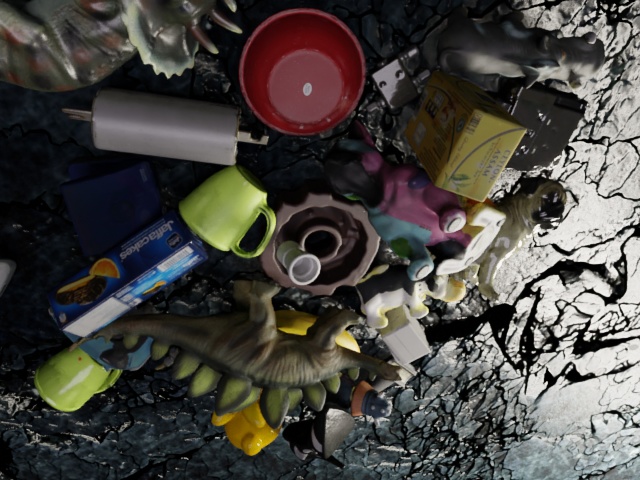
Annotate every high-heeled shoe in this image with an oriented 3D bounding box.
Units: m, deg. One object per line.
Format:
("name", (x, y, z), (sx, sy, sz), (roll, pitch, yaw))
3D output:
("high-heeled shoe", (-0.020, 0.318, 0.930), (0.145, 0.086, 0.248), (25, 142, 29))

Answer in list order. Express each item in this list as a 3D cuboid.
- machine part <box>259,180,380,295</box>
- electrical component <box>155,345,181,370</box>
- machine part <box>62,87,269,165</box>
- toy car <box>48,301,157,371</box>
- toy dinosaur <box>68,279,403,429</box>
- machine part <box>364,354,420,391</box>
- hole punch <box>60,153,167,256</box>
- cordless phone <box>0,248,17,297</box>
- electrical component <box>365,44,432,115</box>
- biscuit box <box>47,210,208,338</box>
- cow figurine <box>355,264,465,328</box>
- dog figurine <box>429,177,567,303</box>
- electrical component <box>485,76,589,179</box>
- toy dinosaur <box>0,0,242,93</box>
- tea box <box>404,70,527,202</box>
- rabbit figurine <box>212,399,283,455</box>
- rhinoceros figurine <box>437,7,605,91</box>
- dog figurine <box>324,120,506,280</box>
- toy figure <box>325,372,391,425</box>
("machine part", (-0.002, -0.002, 0.781), (0.179, 0.056, 0.179), (-3, 122, -5))
("electrical component", (-0.226, 0.168, 0.847), (0.045, 0.102, 0.078), (42, 85, -31))
("machine part", (-0.186, -0.139, 0.663), (0.243, 0.079, 0.079), (5, 122, -10))
("toy car", (-0.328, 0.132, 0.809), (0.161, 0.109, 0.103), (36, 137, -16))
("toy dinosaur", (-0.102, 0.157, 0.781), (0.471, 0.105, 0.198), (17, 77, -9))
("machine part", (0.107, 0.257, 0.969), (0.084, 0.039, 0.139), (33, 112, -33))
("hole punch", (-0.270, -0.049, 0.708), (0.116, 0.092, 0.142), (-9, 119, -5))
("cordless phone", (-0.503, 0.092, 0.715), (0.088, 0.184, 0.146), (34, 114, -19))
("electrical component", (0.092, -0.201, 0.684), (0.094, 0.021, 0.063), (-31, 120, 14))
("biscuit box", (-0.251, 0.045, 0.707), (0.203, 0.063, 0.059), (-34, 156, -2))
("cow figurine", (0.139, 0.068, 0.836), (0.167, 0.068, 0.098), (-16, 116, 3))
("dog figurine", (0.240, -0.032, 0.774), (0.172, 0.121, 0.190), (27, 102, -24))
("electrical component", (0.266, -0.151, 0.713), (0.134, 0.058, 0.114), (9, 119, -12))
("toy dinosaur", (-0.273, -0.229, 0.581), (0.405, 0.131, 0.192), (-19, 122, 14))
("tea box", (0.166, -0.131, 0.648), (0.068, 0.170, 0.098), (15, 121, -15))
("rabbit figurine", (-0.127, 0.254, 0.892), (0.122, 0.162, 0.173), (1, 105, 8))
("rhinoceros figurine", (0.233, -0.225, 0.632), (0.190, 0.112, 0.073), (6, 119, 0))
("dog figurine", (0.106, -0.062, 0.693), (0.191, 0.219, 0.108), (-6, 135, -44))
("toy figure", (0.051, 0.266, 0.926), (0.155, 0.058, 0.064), (13, 122, 19))
